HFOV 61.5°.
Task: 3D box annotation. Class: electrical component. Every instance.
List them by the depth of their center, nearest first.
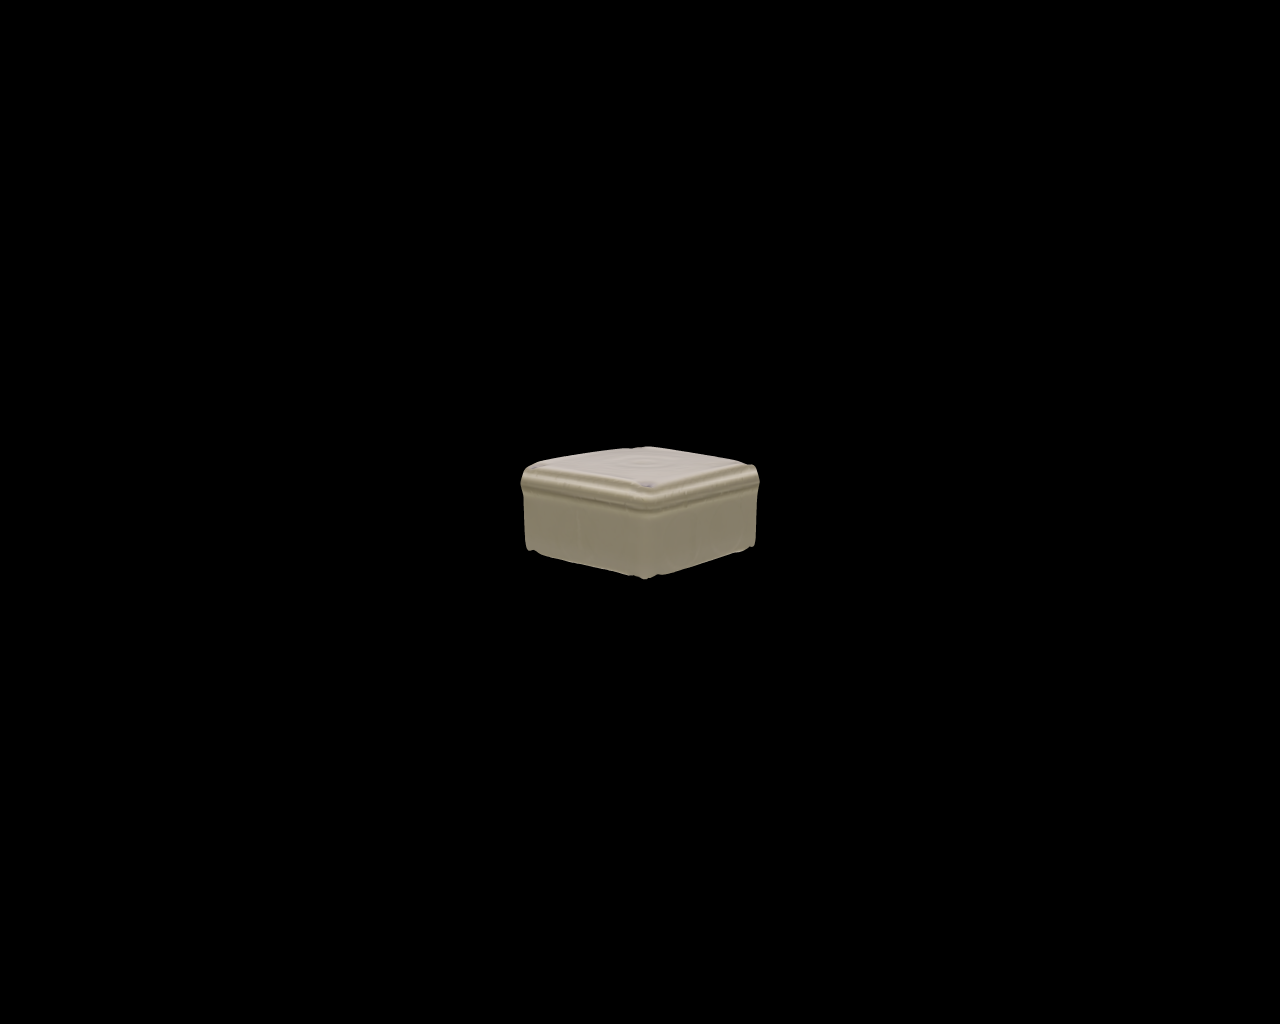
[{"bbox_3d":[0.001,-0.003,0.650,0.109,0.056,0.109,11,17,42],"label":"electrical component"}]
